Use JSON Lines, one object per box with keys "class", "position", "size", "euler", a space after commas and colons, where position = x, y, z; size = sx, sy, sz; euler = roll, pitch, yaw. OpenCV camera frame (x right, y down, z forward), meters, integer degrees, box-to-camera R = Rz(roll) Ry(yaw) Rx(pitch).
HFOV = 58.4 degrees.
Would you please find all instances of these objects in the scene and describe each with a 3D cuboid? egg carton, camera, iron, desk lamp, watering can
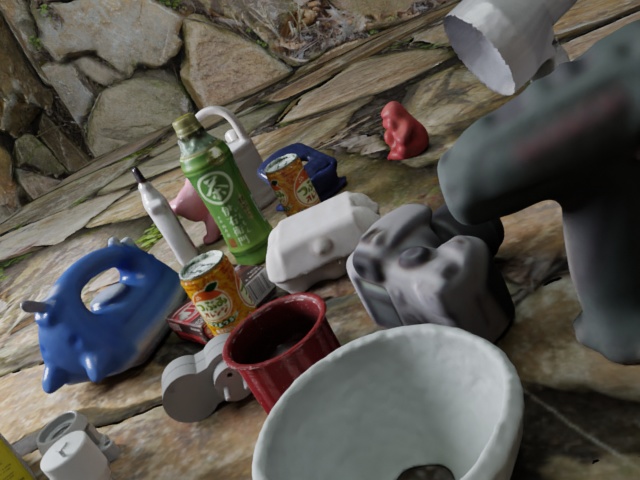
{"class": "egg carton", "position": [0.006, 0.002, 0.680], "size": [0.150, 0.069, 0.107], "euler": [-24, 23, 7]}
{"class": "camera", "position": [0.108, 0.013, 0.505], "size": [0.137, 0.101, 0.142], "euler": [-37, 24, -23]}
{"class": "iron", "position": [-0.268, 0.070, 0.740], "size": [0.118, 0.142, 0.258], "euler": [-17, 24, 23]}
{"class": "desk lamp", "position": [0.274, -0.224, 0.686], "size": [0.203, 0.214, 0.117], "euler": [-28, 23, -2]}
{"class": "watering can", "position": [-0.161, -0.147, 1.024], "size": [0.101, 0.194, 0.172], "euler": [-30, 23, -7]}

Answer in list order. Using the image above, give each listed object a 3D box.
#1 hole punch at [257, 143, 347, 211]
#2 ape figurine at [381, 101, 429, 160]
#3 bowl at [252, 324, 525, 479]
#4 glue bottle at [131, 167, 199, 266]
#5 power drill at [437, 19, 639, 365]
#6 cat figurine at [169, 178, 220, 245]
{"class": "hole punch", "position": [-0.029, -0.105, 0.923], "size": [0.109, 0.091, 0.100], "euler": [-40, 26, -29]}
{"class": "ape figurine", "position": [0.126, -0.175, 0.903], "size": [0.076, 0.092, 0.078], "euler": [-20, 24, 17]}
{"class": "bowl", "position": [0.047, 0.131, 0.349], "size": [0.167, 0.075, 0.167], "euler": [-23, 23, 10]}
{"class": "glue bottle", "position": [-0.254, -0.041, 0.924], "size": [0.037, 0.173, 0.078], "euler": [-32, 23, -11]}
{"class": "power drill", "position": [0.201, -0.031, 0.355], "size": [0.229, 0.209, 0.075], "euler": [-18, 24, 20]}
{"class": "cat figurine", "position": [-0.186, -0.058, 0.960], "size": [0.127, 0.118, 0.067], "euler": [-14, 26, 29]}
